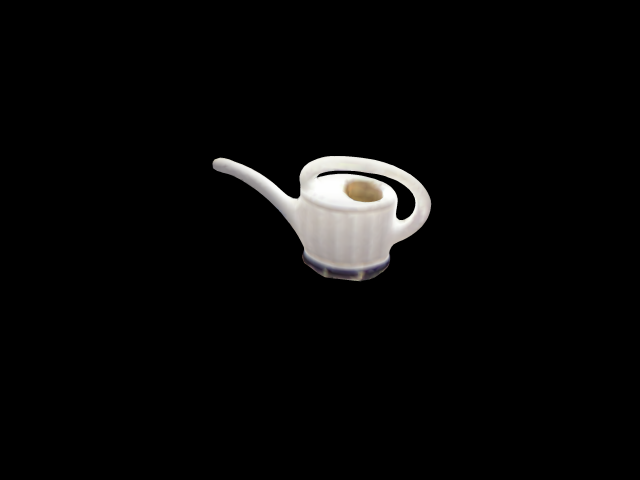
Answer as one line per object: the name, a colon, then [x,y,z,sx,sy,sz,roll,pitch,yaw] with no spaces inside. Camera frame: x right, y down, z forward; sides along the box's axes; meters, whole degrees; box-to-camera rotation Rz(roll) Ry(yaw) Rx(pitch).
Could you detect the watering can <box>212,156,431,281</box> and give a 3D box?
watering can: [0.003,-0.043,0.850,0.348,0.219,0.106,6,38,8]
